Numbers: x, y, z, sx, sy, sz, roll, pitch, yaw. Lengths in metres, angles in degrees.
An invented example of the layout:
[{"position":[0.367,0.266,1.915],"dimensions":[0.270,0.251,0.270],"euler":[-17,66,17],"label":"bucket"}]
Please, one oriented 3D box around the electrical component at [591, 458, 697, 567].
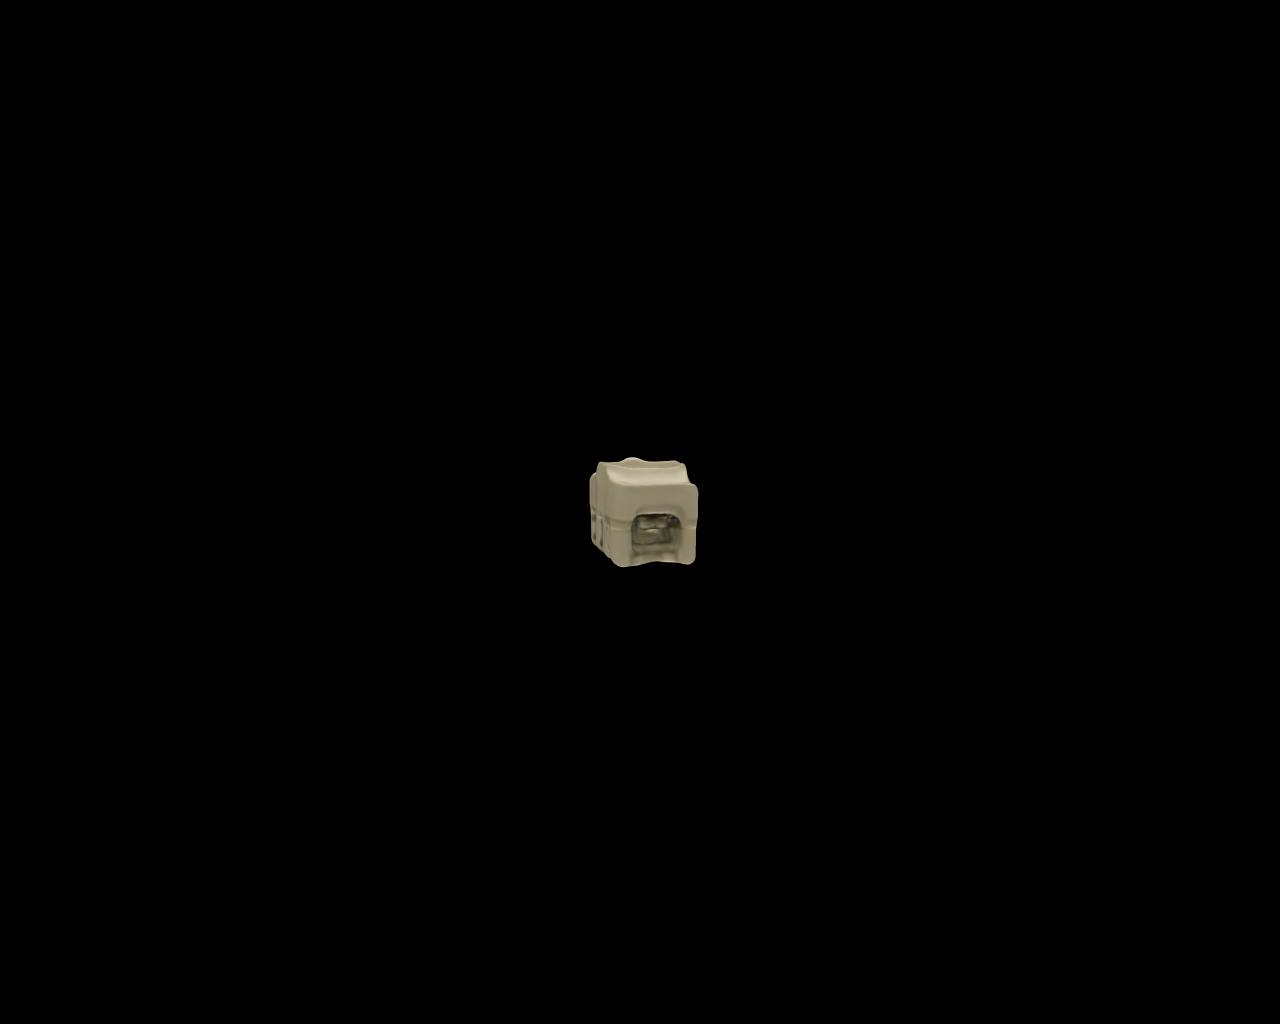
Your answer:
[{"position":[0.001,-0.003,0.650],"dimensions":[0.050,0.055,0.089],"euler":[-1,7,-11],"label":"electrical component"}]
